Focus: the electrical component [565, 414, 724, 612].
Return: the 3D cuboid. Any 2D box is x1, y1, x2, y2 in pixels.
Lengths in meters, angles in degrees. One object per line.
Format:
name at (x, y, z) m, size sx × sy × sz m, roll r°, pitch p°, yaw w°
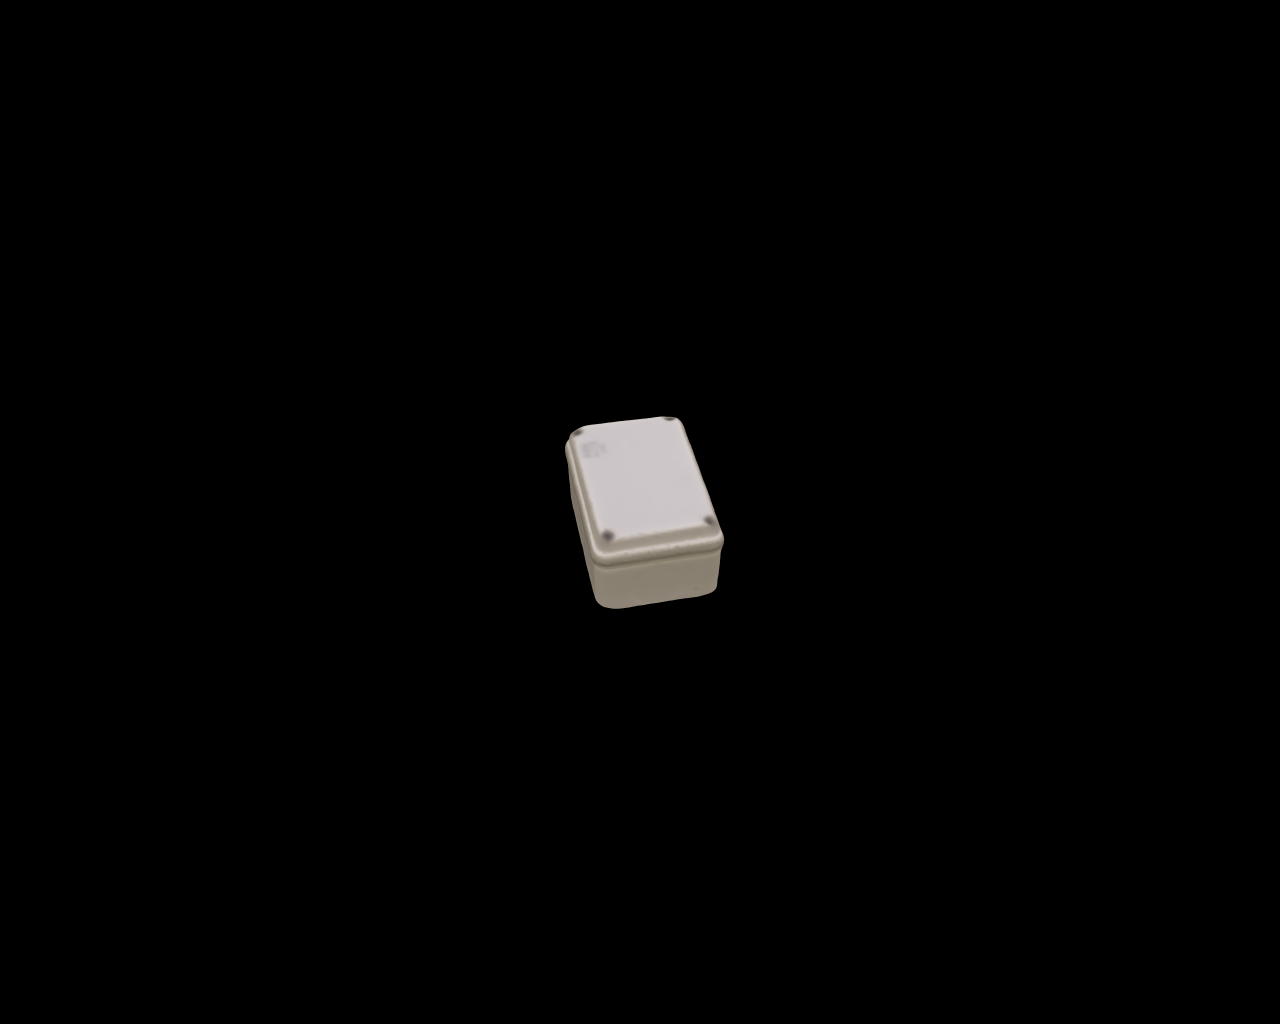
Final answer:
electrical component at (0.001, -0.003, 0.650) m, size 0.078 × 0.057 × 0.113 m, roll -8°, pitch 44°, yaw -8°
